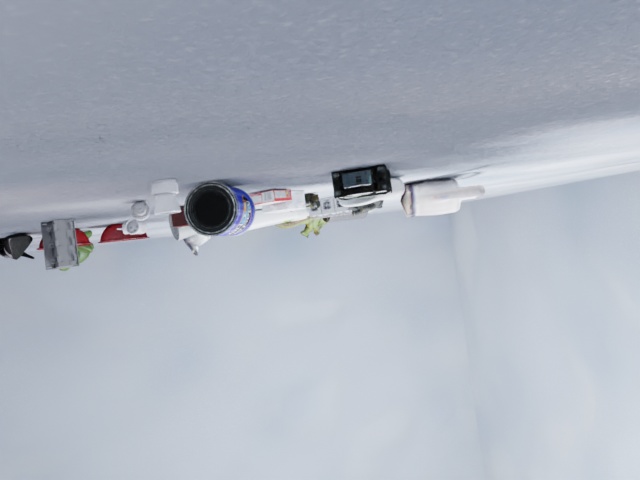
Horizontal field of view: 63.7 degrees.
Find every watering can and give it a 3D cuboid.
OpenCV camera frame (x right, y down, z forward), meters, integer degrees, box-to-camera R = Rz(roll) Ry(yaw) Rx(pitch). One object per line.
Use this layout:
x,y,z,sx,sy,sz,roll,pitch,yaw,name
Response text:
0.347,-0.127,1.490,0.224,0.104,0.347,-6,180,6,watering can

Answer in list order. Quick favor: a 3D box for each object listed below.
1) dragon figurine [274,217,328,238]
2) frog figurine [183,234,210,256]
0.006,-0.106,2.103,0.240,0.123,0.412,-26,174,24,dragon figurine
-0.367,-0.048,1.653,0.159,0.121,0.139,-39,-163,7,frog figurine
